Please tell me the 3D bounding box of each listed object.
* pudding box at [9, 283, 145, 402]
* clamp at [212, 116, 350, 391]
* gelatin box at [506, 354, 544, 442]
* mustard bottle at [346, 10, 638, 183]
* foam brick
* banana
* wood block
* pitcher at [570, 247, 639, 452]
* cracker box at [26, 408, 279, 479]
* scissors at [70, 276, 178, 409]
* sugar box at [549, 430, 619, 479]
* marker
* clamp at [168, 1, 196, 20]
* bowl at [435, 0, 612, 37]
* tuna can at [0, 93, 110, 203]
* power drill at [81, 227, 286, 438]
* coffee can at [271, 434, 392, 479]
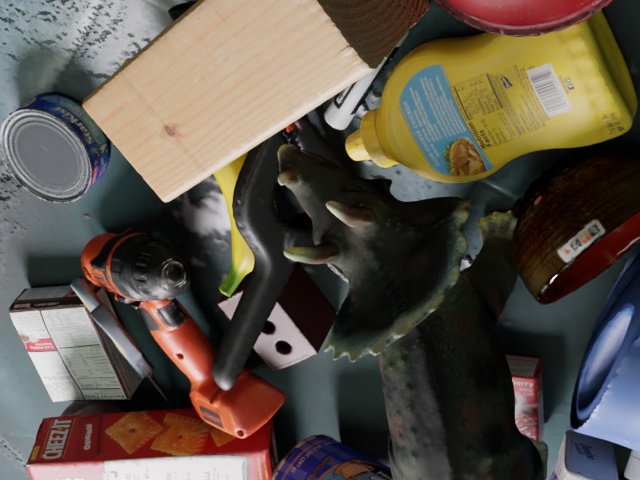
[{"bbox_3d":[-0.223,0.096,0.982,0.090,0.039,0.113,-6,121,23],"label":"pudding box"},{"bbox_3d":[-0.005,0.001,0.790,0.036,0.164,0.210,-147,53,-61],"label":"clamp"},{"bbox_3d":[0.131,0.125,0.845,0.089,0.030,0.073,5,123,21],"label":"gelatin box"},{"bbox_3d":[0.099,-0.088,0.694,0.192,0.058,0.096,-18,114,33],"label":"mustard bottle"},{"bbox_3d":[-0.033,0.056,0.859,0.053,0.051,0.078,-27,108,36],"label":"foam brick"},{"bbox_3d":[-0.079,-0.054,0.799,0.198,0.069,0.037,67,164,-17],"label":"banana"},{"bbox_3d":[-0.046,-0.115,0.666,0.207,0.090,0.091,-26,108,44],"label":"wood block"},{"bbox_3d":[0.296,0.109,0.707,0.243,0.149,0.145,22,114,5],"label":"pitcher"},{"bbox_3d":[-0.141,0.235,0.983,0.214,0.072,0.164,-4,122,4],"label":"cracker box"},{"bbox_3d":[-0.170,0.095,0.943,0.096,0.016,0.202,47,167,25],"label":"scissors"},{"bbox_3d":[0.182,0.243,0.824,0.048,0.093,0.176,15,103,10],"label":"sugar box"},{"bbox_3d":[0.038,-0.123,0.722,0.020,0.020,0.121,35,130,-2],"label":"marker"},{"bbox_3d":[-0.025,-0.175,0.699,0.172,0.039,0.120,21,134,18],"label":"clamp"},{"bbox_3d":[0.104,-0.192,0.589,0.162,0.055,0.162,8,107,28],"label":"bowl"},{"bbox_3d":[-0.214,-0.075,0.863,0.086,0.033,0.086,12,127,17],"label":"tuna can"},{"bbox_3d":[-0.107,0.071,0.858,0.187,0.057,0.185,56,161,-19],"label":"power drill"},{"bbox_3d":[0.037,0.236,0.890,0.141,0.102,0.103,19,132,40],"label":"coffee can"}]
